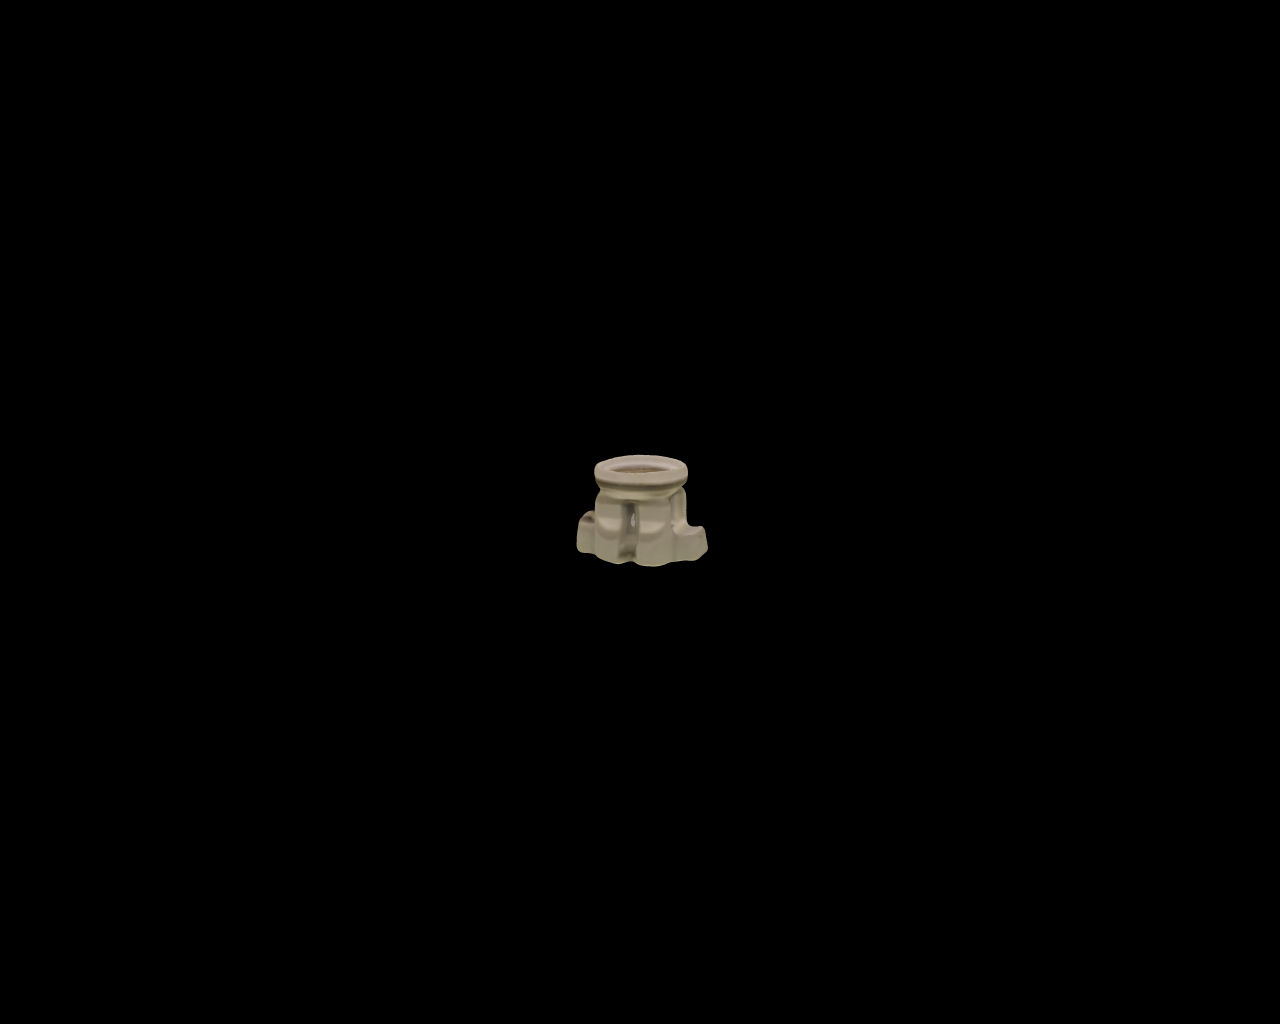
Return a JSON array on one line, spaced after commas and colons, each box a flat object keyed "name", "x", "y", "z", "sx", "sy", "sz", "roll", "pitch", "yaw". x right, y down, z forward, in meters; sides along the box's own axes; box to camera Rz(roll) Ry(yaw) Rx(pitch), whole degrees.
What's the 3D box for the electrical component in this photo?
[{"name": "electrical component", "x": 0.001, "y": -0.003, "z": 0.650, "sx": 0.078, "sy": 0.057, "sz": 0.058, "roll": 5, "pitch": 16, "yaw": 18}]
